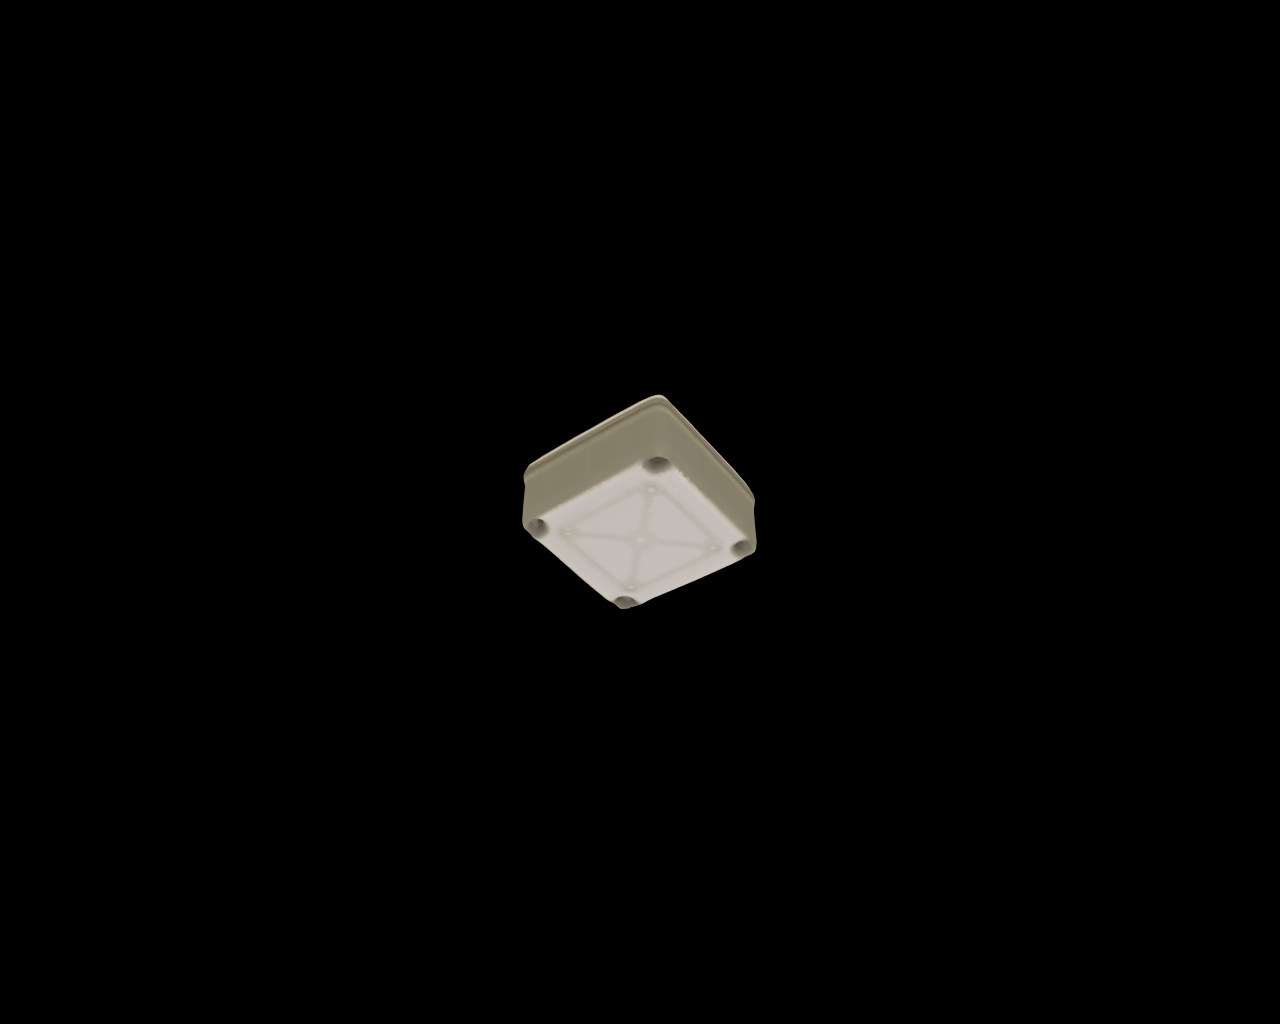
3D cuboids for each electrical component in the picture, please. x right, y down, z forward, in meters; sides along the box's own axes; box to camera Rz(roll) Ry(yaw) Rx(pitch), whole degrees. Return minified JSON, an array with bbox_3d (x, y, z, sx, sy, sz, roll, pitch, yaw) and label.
[{"bbox_3d":[0.001,-0.003,0.650,0.108,0.056,0.108,-26,-49,25],"label":"electrical component"}]
